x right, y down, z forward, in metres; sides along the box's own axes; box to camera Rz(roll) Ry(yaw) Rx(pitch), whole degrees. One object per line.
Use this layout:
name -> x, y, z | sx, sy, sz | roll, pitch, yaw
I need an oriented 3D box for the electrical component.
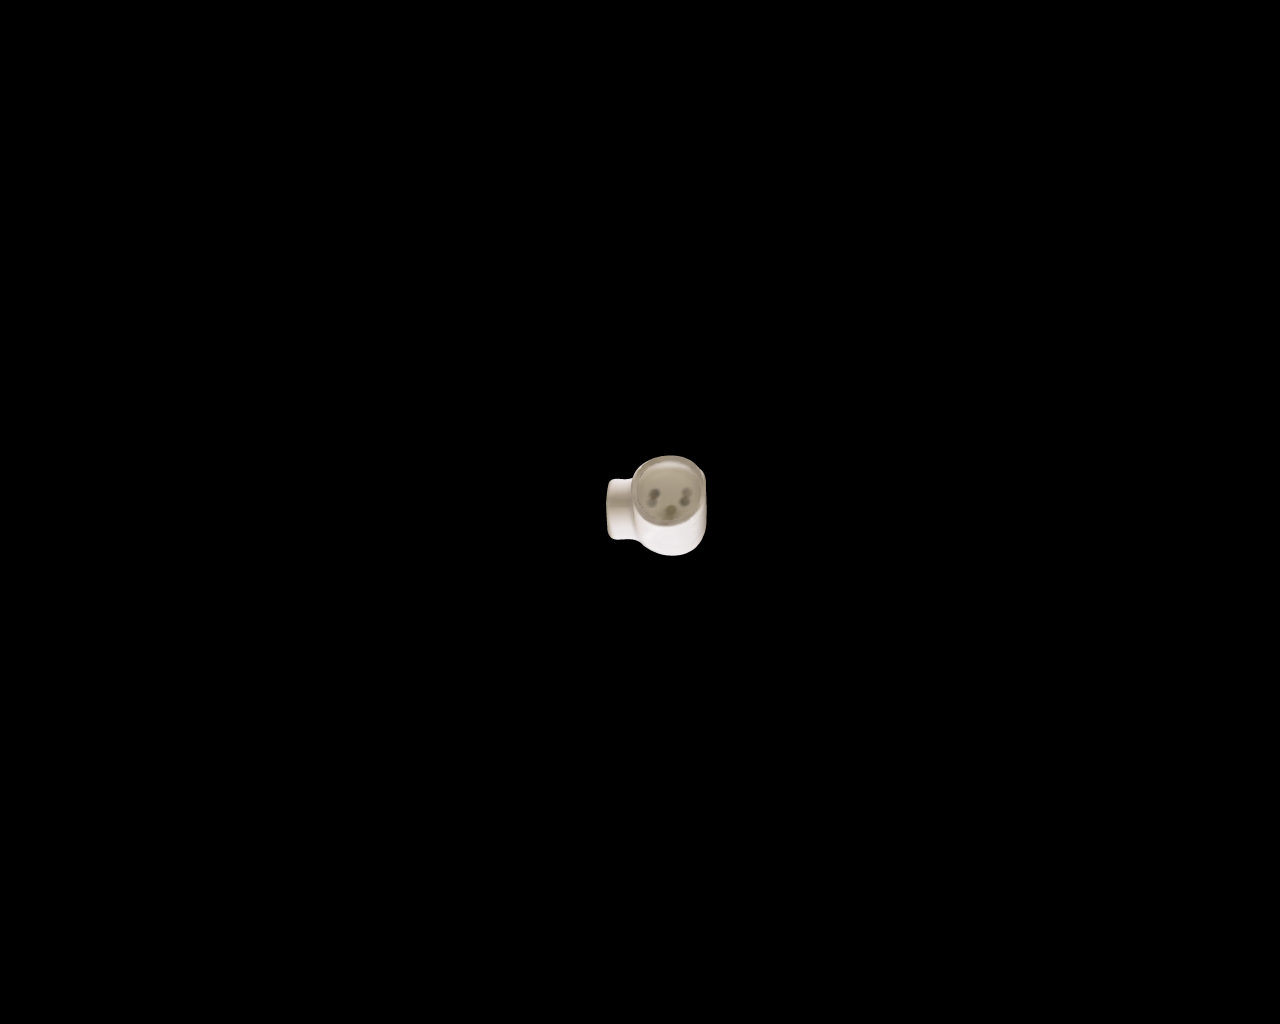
electrical component -> 0.001, -0.003, 0.650 | 0.079, 0.044, 0.077 | -1, -15, 4
